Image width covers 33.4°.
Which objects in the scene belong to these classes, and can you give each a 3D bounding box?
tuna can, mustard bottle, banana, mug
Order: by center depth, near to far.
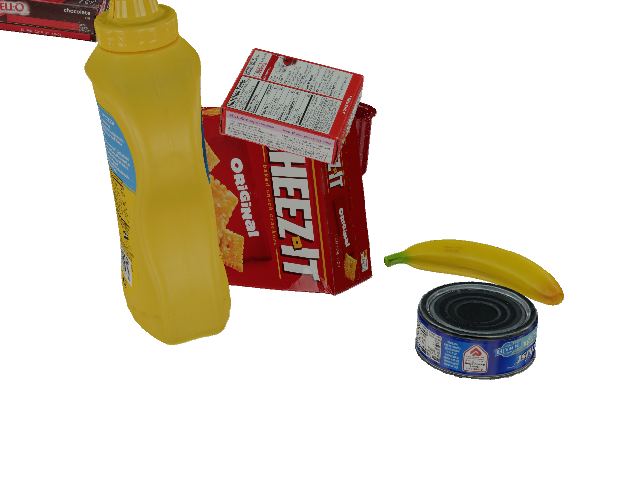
[{"bbox_3d":[-0.088,-0.047,0.565,0.058,0.192,0.096,-13,31,-14],"label":"mustard bottle"},{"bbox_3d":[0.110,0.062,0.756,0.086,0.034,0.086,0,25,0],"label":"tuna can"},{"bbox_3d":[0.167,0.031,1.111,0.198,0.037,0.069,10,38,32],"label":"banana"},{"bbox_3d":[0.025,-0.127,1.324,0.093,0.081,0.117,15,24,25],"label":"mug"}]

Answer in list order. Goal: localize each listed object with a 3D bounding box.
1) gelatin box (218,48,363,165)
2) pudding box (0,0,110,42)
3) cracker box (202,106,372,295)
[{"bbox_3d":[-0.021,-0.098,0.773,0.089,0.073,0.030,15,-41,7],"label":"gelatin box"},{"bbox_3d":[-0.228,-0.216,0.921,0.090,0.039,0.113,7,35,-5],"label":"pudding box"},{"bbox_3d":[-0.066,-0.041,0.992,0.214,0.164,0.071,4,19,36],"label":"cracker box"}]
